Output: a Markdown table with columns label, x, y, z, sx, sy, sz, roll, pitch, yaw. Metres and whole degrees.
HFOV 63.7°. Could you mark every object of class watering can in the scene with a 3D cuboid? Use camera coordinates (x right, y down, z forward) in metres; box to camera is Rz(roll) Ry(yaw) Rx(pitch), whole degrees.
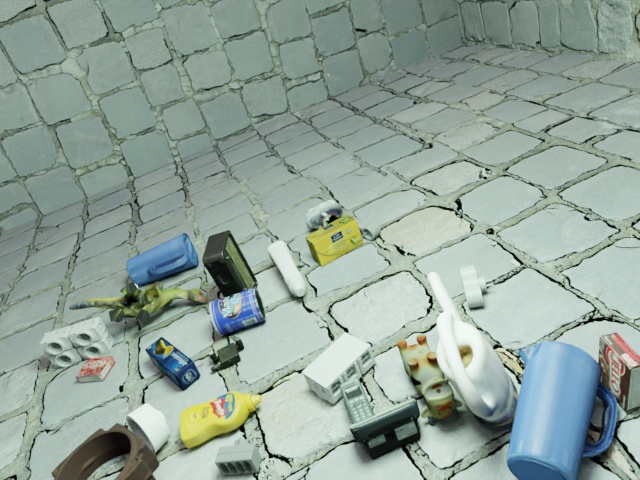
| label | x | y | z | sx | sy | sz | roll | pitch | yaw |
| --- | --- | --- | --- | --- | --- | --- | --- | --- | --- |
| watering can | 0.298 | 0.224 | 1.044 | 0.103 | 0.221 | 0.355 | -30 | 24 | 19 |

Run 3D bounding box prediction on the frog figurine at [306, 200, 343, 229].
| label | x | y | z | sx | sy | sz | roll | pitch | yaw |
| --- | --- | --- | --- | --- | --- | --- | --- | --- | --- |
| frog figurine | 0.006 | -0.094 | 1.867 | 0.138 | 0.120 | 0.162 | -44 | 44 | -5 |

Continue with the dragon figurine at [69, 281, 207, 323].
| label | x | y | z | sx | sy | sz | roll | pitch | yaw |
| --- | --- | --- | --- | --- | --- | --- | --- | --- | --- |
| dragon figurine | -0.576 | 0.196 | 1.698 | 0.410 | 0.123 | 0.242 | -2 | -3 | 10 |
